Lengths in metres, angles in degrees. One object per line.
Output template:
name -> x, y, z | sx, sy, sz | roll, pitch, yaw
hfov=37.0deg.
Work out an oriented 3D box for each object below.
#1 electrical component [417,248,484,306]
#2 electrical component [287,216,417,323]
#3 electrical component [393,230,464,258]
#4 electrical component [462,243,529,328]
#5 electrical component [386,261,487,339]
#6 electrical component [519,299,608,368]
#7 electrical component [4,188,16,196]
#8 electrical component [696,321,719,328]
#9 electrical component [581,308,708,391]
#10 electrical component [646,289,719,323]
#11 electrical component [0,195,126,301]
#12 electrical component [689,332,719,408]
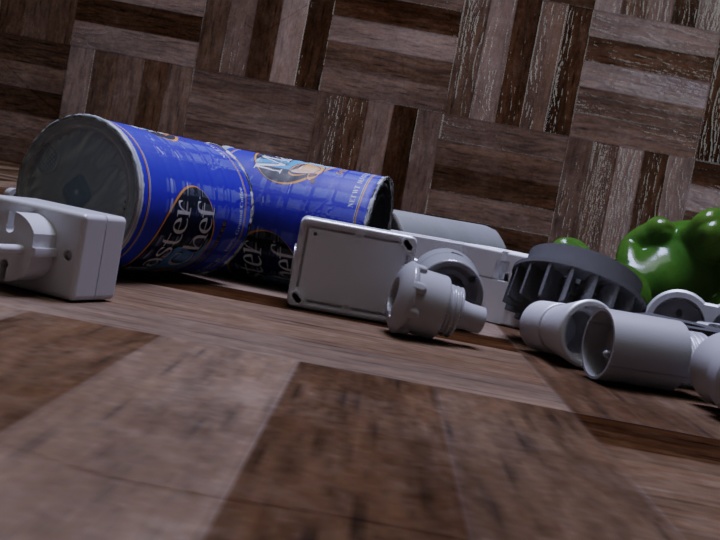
electrical component -> 0.064, 0.014, 0.800 | 0.055, 0.055, 0.047 | 10, 8, -3
electrical component -> 0.000, 0.000, 0.759 | 0.096, 0.061, 0.061 | 10, 4, -3
electrical component -> 0.054, -0.002, 0.967 | 0.113, 0.057, 0.078 | 9, 4, -25
electrical component -> 0.129, 0.015, 0.902 | 0.095, 0.059, 0.054 | 13, 5, 37
electrical component -> 0.050, 0.024, 0.692 | 0.062, 0.048, 0.048 | 17, 3, -10
electrical component -> 0.135, 0.039, 0.715 | 0.044, 0.044, 0.065 | 9, -1, -20
electrical component -> -0.230, -0.044, 0.831 | 0.078, 0.058, 0.057 | 8, 2, -31
electrical component -> 0.271, 0.060, 0.763 | 0.081, 0.042, 0.064 | 8, 3, -40
electrical component -> 0.181, 0.050, 0.652 | 0.081, 0.043, 0.043 | 10, 4, -13
electrical component -> 0.291, 0.053, 0.838 | 0.138, 0.052, 0.074 | 12, -5, 15
electrical component -> -0.178, -0.013, 0.579 | 0.066, 0.047, 0.077 | 12, 4, 22
electrical component -> 0.213, 0.059, 0.598 | 0.045, 0.045, 0.055 | 10, 4, 0
